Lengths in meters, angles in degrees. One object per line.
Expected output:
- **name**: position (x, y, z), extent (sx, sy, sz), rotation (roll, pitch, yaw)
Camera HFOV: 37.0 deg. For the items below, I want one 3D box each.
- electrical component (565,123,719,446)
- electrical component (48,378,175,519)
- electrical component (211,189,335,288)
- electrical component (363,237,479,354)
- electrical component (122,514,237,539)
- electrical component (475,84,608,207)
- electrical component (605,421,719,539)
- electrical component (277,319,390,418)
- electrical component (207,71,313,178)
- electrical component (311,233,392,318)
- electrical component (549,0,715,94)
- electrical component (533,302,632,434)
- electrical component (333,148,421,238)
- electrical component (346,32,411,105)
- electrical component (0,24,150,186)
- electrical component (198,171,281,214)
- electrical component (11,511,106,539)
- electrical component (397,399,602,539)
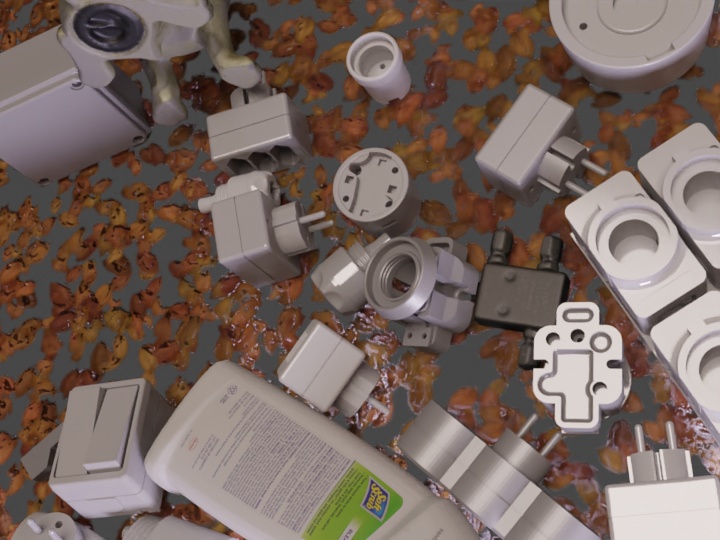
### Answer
- **electrical component**: position (0.223, 0.012, 0.669), extent (0.105, 0.060, 0.186), rotation (-33, 65, 6)
- **electrical component**: position (-0.173, 0.118, 0.759), extent (0.062, 0.061, 0.096), rotation (-9, 50, 16)
- **electrical component**: position (-0.057, -0.027, 0.774), extent (0.077, 0.066, 0.047), rotation (-16, 68, 13)
- **electrical component**: position (0.040, 0.011, 0.724), extent (0.058, 0.057, 0.078), rotation (-1, 71, 43)
- **electrical component**: position (-0.128, 0.193, 0.739), extent (0.081, 0.043, 0.043), rotation (14, 78, 22)
- **electrical component**: position (0.131, -0.076, 0.736), extent (0.077, 0.047, 0.065), rotation (34, 86, 25)
- **electrical component**: position (0.183, 0.130, 0.651), extent (0.066, 0.047, 0.076), rotation (-9, 70, 16)
- **electrical component**: position (-0.012, 0.074, 0.731), extent (0.077, 0.066, 0.047), rotation (35, 86, -4)
- **electrical component**: position (-0.079, -0.116, 0.821), extent (0.066, 0.047, 0.076), rotation (-15, 69, 14)
- **electrical component**: position (0.000, 0.000, 0.759), extent (0.062, 0.043, 0.043), rotation (-41, 65, 1)
- **electrical component**: position (0.189, -0.174, 0.740), extent (0.108, 0.060, 0.108), rotation (-6, 71, 17)
- **electrical component**: position (0.141, 0.066, 0.681), extent (0.058, 0.057, 0.078), rotation (-2, 72, 18)
- **electrical component**: position (0.014, -0.053, 0.768), extent (0.055, 0.047, 0.055), rotation (-6, 71, 17)
- **electrical component**: position (0.016, -0.148, 0.799), extent (0.040, 0.046, 0.040), rotation (-6, 71, 17)
- **electrical component**: position (-0.240, -0.128, 0.847), extent (0.109, 0.108, 0.056), rotation (-22, 64, 11)
- **electrical component**: position (-0.093, -0.054, 0.813), extent (0.061, 0.035, 0.035), rotation (-10, 70, 18)
- **electrical component**: position (-0.208, 0.194, 0.748), extent (0.077, 0.079, 0.043), rotation (18, 57, 24)
- **electrical component**: position (0.096, 0.125, 0.679), extent (0.138, 0.052, 0.073), rotation (38, 88, 25)
